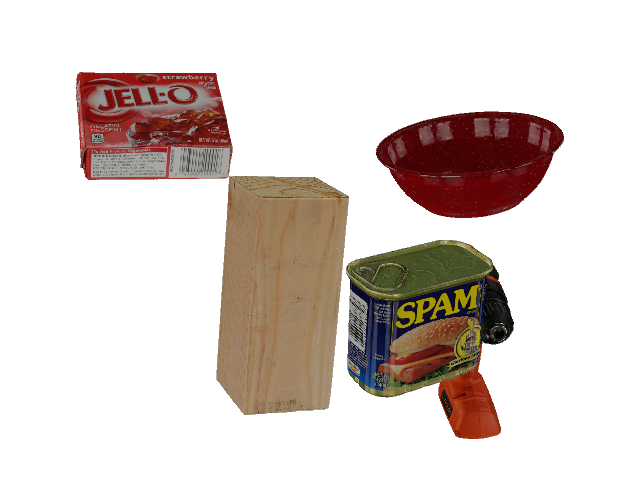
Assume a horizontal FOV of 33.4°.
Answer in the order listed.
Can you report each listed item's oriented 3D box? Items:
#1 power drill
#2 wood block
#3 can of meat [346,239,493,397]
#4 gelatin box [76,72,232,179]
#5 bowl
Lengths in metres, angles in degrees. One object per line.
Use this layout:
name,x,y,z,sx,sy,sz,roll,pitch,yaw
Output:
power drill,0.167,0.116,1.147,0.057,0.188,0.184,-2,24,-4
wood block,-0.038,0.049,1.006,0.090,0.206,0.091,-1,16,-22
can of meat,0.068,0.055,0.753,0.101,0.084,0.058,-12,29,-27
gelatin box,-0.103,-0.072,0.654,0.089,0.030,0.073,-1,45,-15
bowl,0.132,-0.062,0.934,0.162,0.055,0.162,-8,23,3
